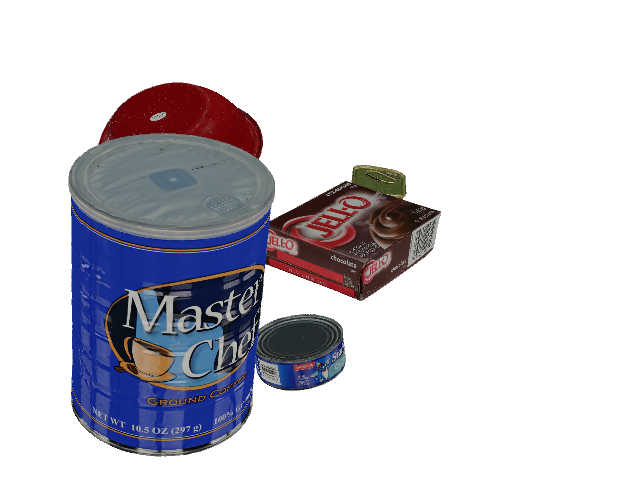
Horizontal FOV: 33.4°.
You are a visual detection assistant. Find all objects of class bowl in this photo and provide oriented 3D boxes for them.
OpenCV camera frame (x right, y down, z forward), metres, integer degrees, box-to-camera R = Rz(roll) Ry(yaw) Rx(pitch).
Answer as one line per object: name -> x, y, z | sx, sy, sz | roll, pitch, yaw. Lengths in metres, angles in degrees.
bowl -> -0.136, -0.091, 0.950 | 0.162, 0.162, 0.055 | 0, -44, 18

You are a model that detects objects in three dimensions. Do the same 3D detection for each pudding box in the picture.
pudding box -> 0.024, -0.002, 0.805 | 0.090, 0.039, 0.113 | 21, 29, 29

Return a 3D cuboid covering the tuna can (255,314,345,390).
tuna can -> -0.020, 0.103, 0.992 | 0.086, 0.034, 0.086 | -7, 24, 3

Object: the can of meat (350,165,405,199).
can of meat -> 0.055, -0.025, 1.132 | 0.057, 0.084, 0.102 | 9, 19, 0

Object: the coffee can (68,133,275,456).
coffee can -> -0.081, 0.028, 0.568 | 0.102, 0.140, 0.103 | 5, 30, -3
